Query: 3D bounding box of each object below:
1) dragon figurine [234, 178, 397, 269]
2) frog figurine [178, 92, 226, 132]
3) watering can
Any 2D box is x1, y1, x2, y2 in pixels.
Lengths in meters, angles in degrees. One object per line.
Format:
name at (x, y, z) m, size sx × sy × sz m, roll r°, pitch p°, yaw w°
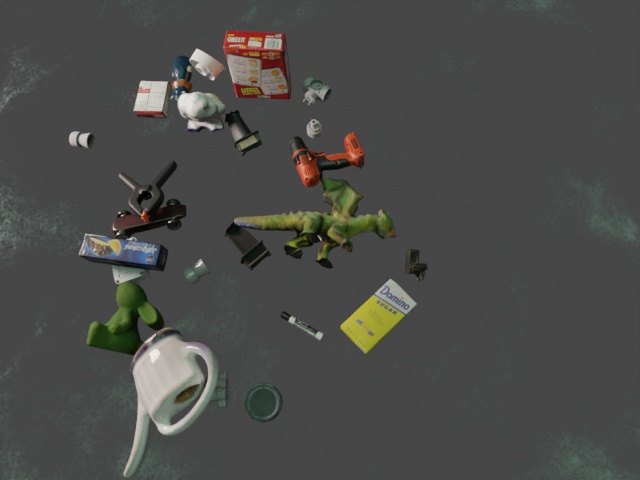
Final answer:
dragon figurine at (0.004, -0.069, 1.366) m, size 0.411 × 0.119 × 0.248 m, roll 20°, pitch 54°, yaw 8°
frog figurine at (-0.338, -0.381, 1.454) m, size 0.138 × 0.156 × 0.125 m, roll 18°, pitch 70°, yaw 9°
watering can at (-0.371, 0.354, 1.181) m, size 0.346 × 0.103 × 0.228 m, roll -46°, pitch 57°, yaw 8°
